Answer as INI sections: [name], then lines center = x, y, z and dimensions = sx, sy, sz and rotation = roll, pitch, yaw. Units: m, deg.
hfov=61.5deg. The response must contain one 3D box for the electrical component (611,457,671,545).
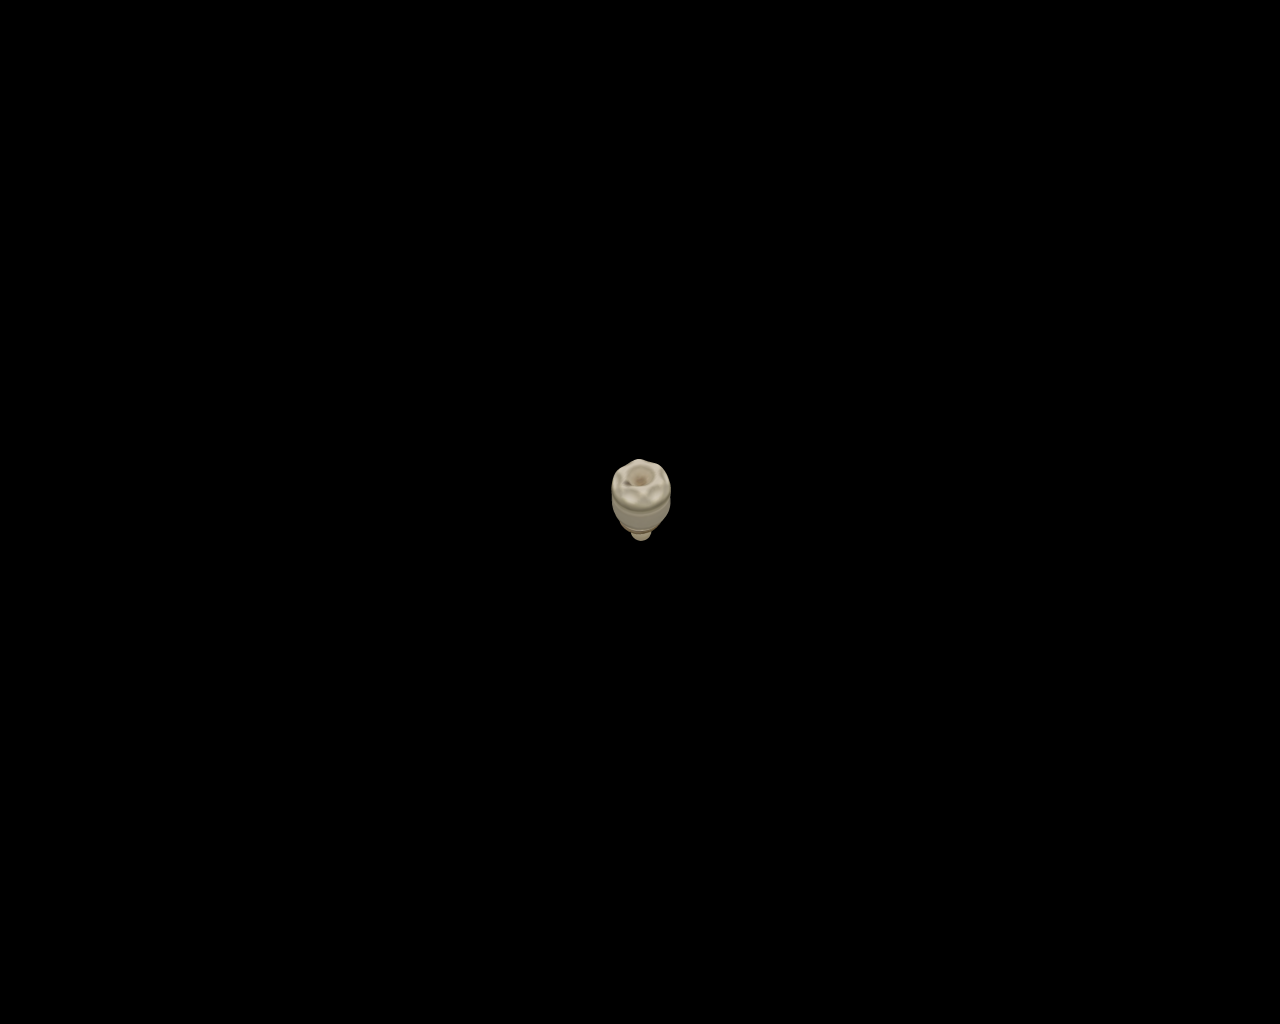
[electrical component]
center = 0.001, -0.003, 0.650
dimensions = 0.035, 0.035, 0.061
rotation = 0, -39, 0
